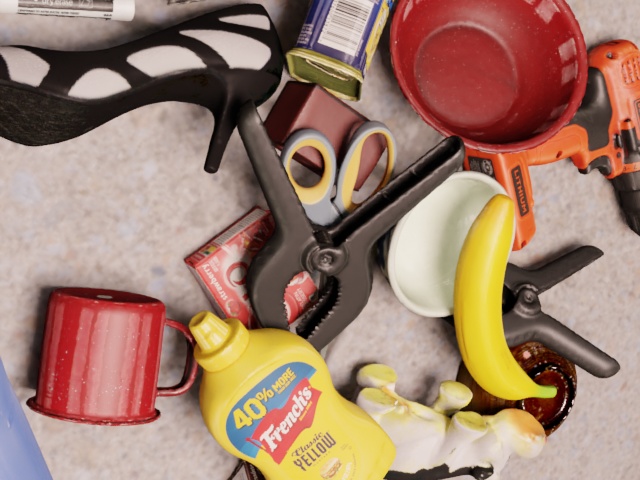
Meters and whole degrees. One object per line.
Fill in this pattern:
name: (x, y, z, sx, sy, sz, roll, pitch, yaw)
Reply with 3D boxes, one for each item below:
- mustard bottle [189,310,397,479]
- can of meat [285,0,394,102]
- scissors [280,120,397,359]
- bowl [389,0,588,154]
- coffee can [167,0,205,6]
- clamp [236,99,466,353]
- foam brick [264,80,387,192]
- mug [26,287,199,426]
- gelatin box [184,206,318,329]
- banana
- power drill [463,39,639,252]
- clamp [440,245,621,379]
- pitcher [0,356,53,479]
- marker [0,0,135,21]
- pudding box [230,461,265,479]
mustard bottle: (-0.031, 0.121, 0.773, 0.096, 0.058, 0.191, -40, 116, -4)
can of meat: (0.017, -0.154, 0.770, 0.057, 0.102, 0.084, 21, 88, 2)
scissors: (-0.005, 0.001, 0.795, 0.096, 0.016, 0.202, 15, 109, -22)
bowl: (0.124, -0.138, 0.834, 0.162, 0.055, 0.162, 3, 78, -13)
coffee can: (-0.063, -0.233, 0.707, 0.102, 0.103, 0.140, -14, 104, -24)
clamp: (0.011, 0.002, 0.767, 0.164, 0.036, 0.210, 2, 119, -13)
foam brick: (0.003, -0.079, 0.806, 0.078, 0.053, 0.051, 31, 86, -27)
mug: (-0.141, 0.080, 0.745, 0.117, 0.093, 0.081, 7, 92, -20)
gelatin box: (-0.049, 0.031, 0.815, 0.073, 0.030, 0.089, -37, 114, -16)
banana: (0.137, 0.058, 0.846, 0.069, 0.037, 0.198, -28, 121, -18)
power drill: (0.219, -0.060, 0.919, 0.187, 0.057, 0.184, -26, 107, -23)
clamp: (0.177, 0.047, 0.913, 0.171, 0.039, 0.120, 14, 57, -11)
pitcher: (-0.228, 0.180, 0.663, 0.149, 0.145, 0.243, -33, 133, -23)
marker: (-0.185, -0.159, 0.713, 0.120, 0.020, 0.020, -3, 102, -26)
pudding box: (-0.025, 0.233, 0.822, 0.090, 0.113, 0.039, 36, 100, -29)
